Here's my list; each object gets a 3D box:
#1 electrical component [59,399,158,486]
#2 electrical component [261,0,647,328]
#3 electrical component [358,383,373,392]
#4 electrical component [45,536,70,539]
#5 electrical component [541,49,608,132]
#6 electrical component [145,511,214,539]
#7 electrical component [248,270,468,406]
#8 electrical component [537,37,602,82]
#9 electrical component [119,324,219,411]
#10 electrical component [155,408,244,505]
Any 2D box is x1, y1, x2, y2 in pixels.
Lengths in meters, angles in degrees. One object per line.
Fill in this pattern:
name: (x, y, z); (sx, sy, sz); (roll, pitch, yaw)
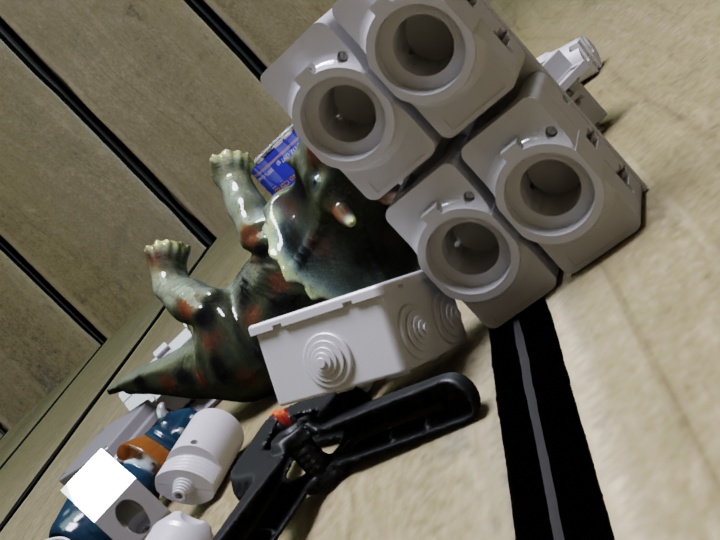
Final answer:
electrical component: (-0.214, 0.174, 0.977); (0.113, 0.057, 0.078); (-33, 14, 46)
electrical component: (0.050, -0.070, 0.569); (0.105, 0.186, 0.060); (-38, 11, 28)
electrical component: (-0.007, 0.059, 0.675); (0.062, 0.043, 0.043); (-34, 13, 36)
electrical component: (-0.221, 0.234, 0.732); (0.099, 0.064, 0.099); (-42, 10, 9)
electrical component: (0.112, -0.087, 0.757); (0.121, 0.063, 0.079); (-46, 10, -13)
electrical component: (-0.110, 0.172, 0.611); (0.043, 0.043, 0.062); (-36, 14, 38)
electrical component: (0.002, 0.036, 0.596); (0.100, 0.048, 0.100); (-19, -1, 30)
electrical component: (0.180, -0.176, 0.929); (0.046, 0.040, 0.040); (-27, 18, 40)
electrical component: (-0.167, 0.101, 1.040); (0.121, 0.063, 0.079); (-44, 50, -3)
electrical component: (-0.116, 0.139, 0.775); (0.043, 0.043, 0.081); (-39, 11, 25)
